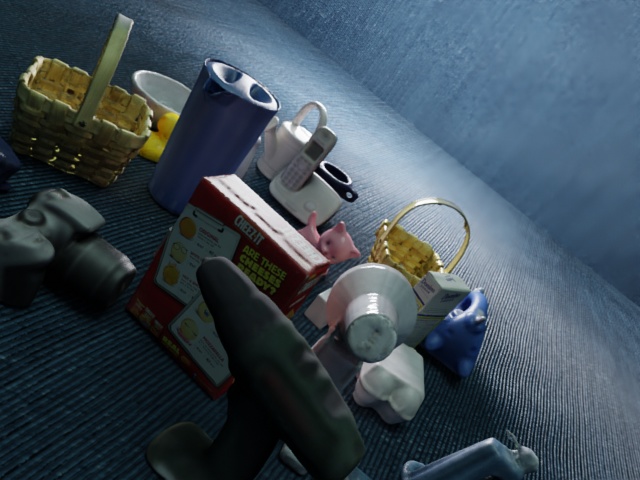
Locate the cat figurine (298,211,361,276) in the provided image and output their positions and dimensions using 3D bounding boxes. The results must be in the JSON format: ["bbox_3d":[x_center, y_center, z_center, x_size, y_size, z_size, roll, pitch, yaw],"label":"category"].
[{"bbox_3d":[0.010,0.004,1.049,0.067,0.117,0.127,2,42,-52],"label":"cat figurine"}]

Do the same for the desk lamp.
[{"bbox_3d":[0.029,0.143,0.712,0.118,0.213,0.203,37,24,0],"label":"desk lamp"}]

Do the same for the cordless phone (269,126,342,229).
[{"bbox_3d":[-0.005,-0.128,1.181,0.147,0.185,0.094,41,24,10],"label":"cordless phone"}]

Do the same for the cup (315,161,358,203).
[{"bbox_3d":[0.022,-0.107,1.290,0.117,0.095,0.092,42,25,11],"label":"cup"}]

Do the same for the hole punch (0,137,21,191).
[{"bbox_3d":[-0.433,-0.122,0.708,0.108,0.091,0.101,44,25,16],"label":"hole punch"}]

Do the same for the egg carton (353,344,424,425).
[{"bbox_3d":[0.105,0.207,0.875,0.107,0.069,0.150,33,24,-8],"label":"egg carton"}]

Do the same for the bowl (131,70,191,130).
[{"bbox_3d":[-0.307,-0.261,1.144,0.168,0.074,0.167,30,25,-15],"label":"bowl"}]

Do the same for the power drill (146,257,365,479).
[{"bbox_3d":[-0.077,0.159,0.547,0.229,0.208,0.076,42,25,12],"label":"power drill"}]

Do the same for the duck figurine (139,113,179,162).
[{"bbox_3d":[-0.285,-0.192,1.040,0.077,0.086,0.105,49,27,25],"label":"duck figurine"}]

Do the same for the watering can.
[{"bbox_3d":[-0.054,-0.220,1.267,0.100,0.194,0.173,46,26,20],"label":"watering can"}]

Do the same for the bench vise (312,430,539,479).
[{"bbox_3d":[0.103,0.270,0.578,0.208,0.219,0.121,20,29,-34],"label":"bench vise"}]

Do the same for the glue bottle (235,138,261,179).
[{"bbox_3d":[-0.145,-0.191,1.119,0.037,0.173,0.078,12,34,-43],"label":"glue bottle"}]

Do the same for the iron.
[{"bbox_3d":[0.279,0.153,1.118,0.118,0.141,0.259,38,24,3],"label":"iron"}]

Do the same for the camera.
[{"bbox_3d":[-0.285,0.017,0.650,0.137,0.100,0.143,36,24,-2],"label":"camera"}]
